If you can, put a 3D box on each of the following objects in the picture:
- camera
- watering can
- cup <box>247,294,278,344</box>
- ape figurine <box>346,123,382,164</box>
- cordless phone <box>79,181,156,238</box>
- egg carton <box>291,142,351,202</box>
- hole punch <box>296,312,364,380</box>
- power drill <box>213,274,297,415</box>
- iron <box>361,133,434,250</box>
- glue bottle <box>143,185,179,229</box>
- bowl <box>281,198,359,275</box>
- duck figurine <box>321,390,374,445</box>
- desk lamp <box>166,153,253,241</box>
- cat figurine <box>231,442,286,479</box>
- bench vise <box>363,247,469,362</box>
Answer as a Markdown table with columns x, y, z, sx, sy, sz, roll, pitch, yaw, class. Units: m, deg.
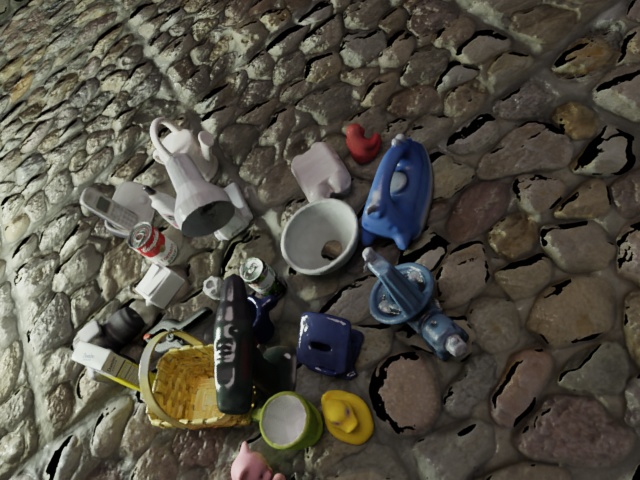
| x | y | z | sx | sy | sz | roll | pitch | yaw | class |
| --- | --- | --- | --- | --- | --- | --- | --- | --- | --- |
| -0.450 | 0.217 | 1.240 | 0.137 | 0.101 | 0.142 | -41 | 52 | 0 | camera |
| -0.331 | -0.222 | 1.378 | 0.172 | 0.195 | 0.100 | -26 | 53 | 11 | watering can |
| -0.119 | 0.155 | 1.109 | 0.117 | 0.095 | 0.091 | -35 | 52 | 5 | cup |
| 0.085 | -0.214 | 1.224 | 0.077 | 0.092 | 0.076 | 18 | 72 | 34 | ape figurine |
| -0.488 | -0.096 | 1.391 | 0.094 | 0.186 | 0.147 | -6 | 60 | 24 | cordless phone |
| 0.003 | -0.142 | 1.239 | 0.107 | 0.070 | 0.150 | -34 | 52 | 5 | egg carton |
| 0.013 | 0.189 | 1.023 | 0.108 | 0.091 | 0.101 | 7 | 66 | 30 | hole punch |
| -0.119 | 0.200 | 1.010 | 0.075 | 0.209 | 0.229 | -12 | 57 | 21 | power drill |
| 0.145 | -0.116 | 1.104 | 0.118 | 0.142 | 0.258 | 6 | 65 | 30 | iron |
| -0.348 | -0.077 | 1.314 | 0.078 | 0.174 | 0.037 | 1 | 63 | 28 | glue bottle |
| 0.011 | 0.004 | 1.145 | 0.167 | 0.075 | 0.167 | -13 | 57 | 21 | bowl |
| 0.034 | 0.289 | 0.956 | 0.077 | 0.086 | 0.104 | -47 | 52 | -4 | duck figurine |
| -0.243 | -0.082 | 1.238 | 0.118 | 0.214 | 0.202 | -34 | 52 | 5 | desk lamp |
| -0.116 | 0.407 | 0.944 | 0.067 | 0.118 | 0.128 | 6 | 65 | 30 | cat figurine |
| 0.156 | 0.092 | 0.925 | 0.206 | 0.220 | 0.121 | 22 | 74 | 35 | bench vise |
